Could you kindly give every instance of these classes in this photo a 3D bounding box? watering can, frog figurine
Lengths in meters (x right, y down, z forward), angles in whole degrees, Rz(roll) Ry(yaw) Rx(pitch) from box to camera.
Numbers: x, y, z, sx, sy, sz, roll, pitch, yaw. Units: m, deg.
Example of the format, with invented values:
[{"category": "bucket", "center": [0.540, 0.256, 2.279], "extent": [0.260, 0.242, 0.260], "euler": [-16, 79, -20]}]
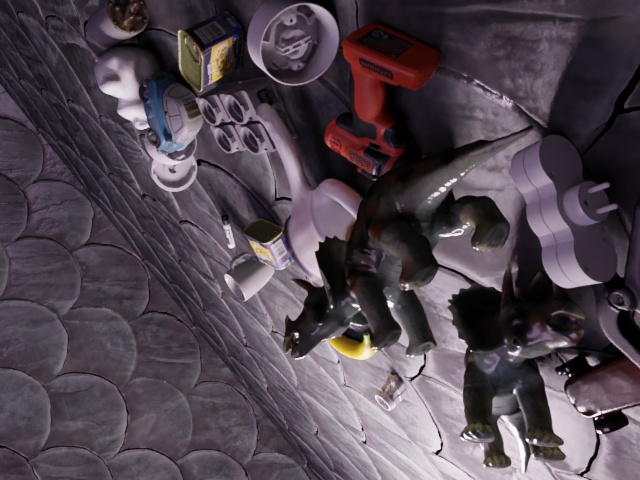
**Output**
[{"category": "watering can", "center": [0.002, -0.040, 0.801], "extent": [0.105, 0.348, 0.221], "euler": [-40, 1, -26]}, {"category": "frog figurine", "center": [-0.379, -0.308, 1.042], "extent": [0.122, 0.160, 0.138], "euler": [-16, -2, 32]}]
